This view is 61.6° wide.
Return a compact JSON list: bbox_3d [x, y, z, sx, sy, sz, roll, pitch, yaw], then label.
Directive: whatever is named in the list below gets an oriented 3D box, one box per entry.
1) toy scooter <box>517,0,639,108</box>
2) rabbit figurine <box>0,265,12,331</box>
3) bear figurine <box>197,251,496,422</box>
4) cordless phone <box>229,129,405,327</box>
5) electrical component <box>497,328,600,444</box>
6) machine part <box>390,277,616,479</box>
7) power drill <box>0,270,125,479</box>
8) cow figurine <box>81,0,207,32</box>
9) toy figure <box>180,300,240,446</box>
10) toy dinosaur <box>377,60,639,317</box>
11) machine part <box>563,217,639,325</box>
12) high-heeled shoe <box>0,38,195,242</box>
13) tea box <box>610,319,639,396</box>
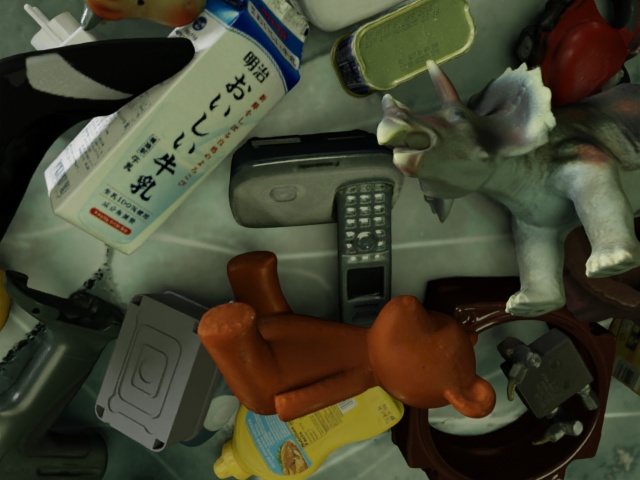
[{"bbox_3d":[0.237,-0.197,0.465,0.135,0.075,0.184,42,92,-15],"label":"toy scooter"},{"bbox_3d":[-0.335,0.019,0.432,0.173,0.122,0.162,28,89,-27],"label":"rabbit figurine"},{"bbox_3d":[0.026,0.076,0.414,0.196,0.120,0.131,-9,117,14],"label":"bear figurine"},{"bbox_3d":[-0.002,-0.001,0.476,0.147,0.089,0.184,-6,110,-7],"label":"cordless phone"},{"bbox_3d":[0.196,0.124,0.462,0.078,0.045,0.102,-28,105,1],"label":"electrical component"},{"bbox_3d":[0.175,0.142,0.531,0.201,0.087,0.200,1,103,-7],"label":"machine part"},{"bbox_3d":[-0.257,0.133,0.428,0.231,0.086,0.207,29,81,-49],"label":"power drill"},{"bbox_3d":[-0.149,-0.235,0.370,0.127,0.085,0.195,-40,97,-18],"label":"cow figurine"},{"bbox_3d":[-0.087,0.122,0.504,0.058,0.064,0.154,37,100,15],"label":"toy figure"},{"bbox_3d":[0.236,-0.060,0.401,0.405,0.131,0.192,-8,67,-4],"label":"toy dinosaur"},{"bbox_3d":[0.269,-0.008,0.485,0.179,0.056,0.179,4,67,-9],"label":"machine part"},{"bbox_3d":[-0.188,-0.043,0.366,0.249,0.086,0.145,-17,107,-4],"label":"high-heeled shoe"},{"bbox_3d":[0.361,0.076,0.535,0.068,0.098,0.169,16,102,-11],"label":"tea box"}]
